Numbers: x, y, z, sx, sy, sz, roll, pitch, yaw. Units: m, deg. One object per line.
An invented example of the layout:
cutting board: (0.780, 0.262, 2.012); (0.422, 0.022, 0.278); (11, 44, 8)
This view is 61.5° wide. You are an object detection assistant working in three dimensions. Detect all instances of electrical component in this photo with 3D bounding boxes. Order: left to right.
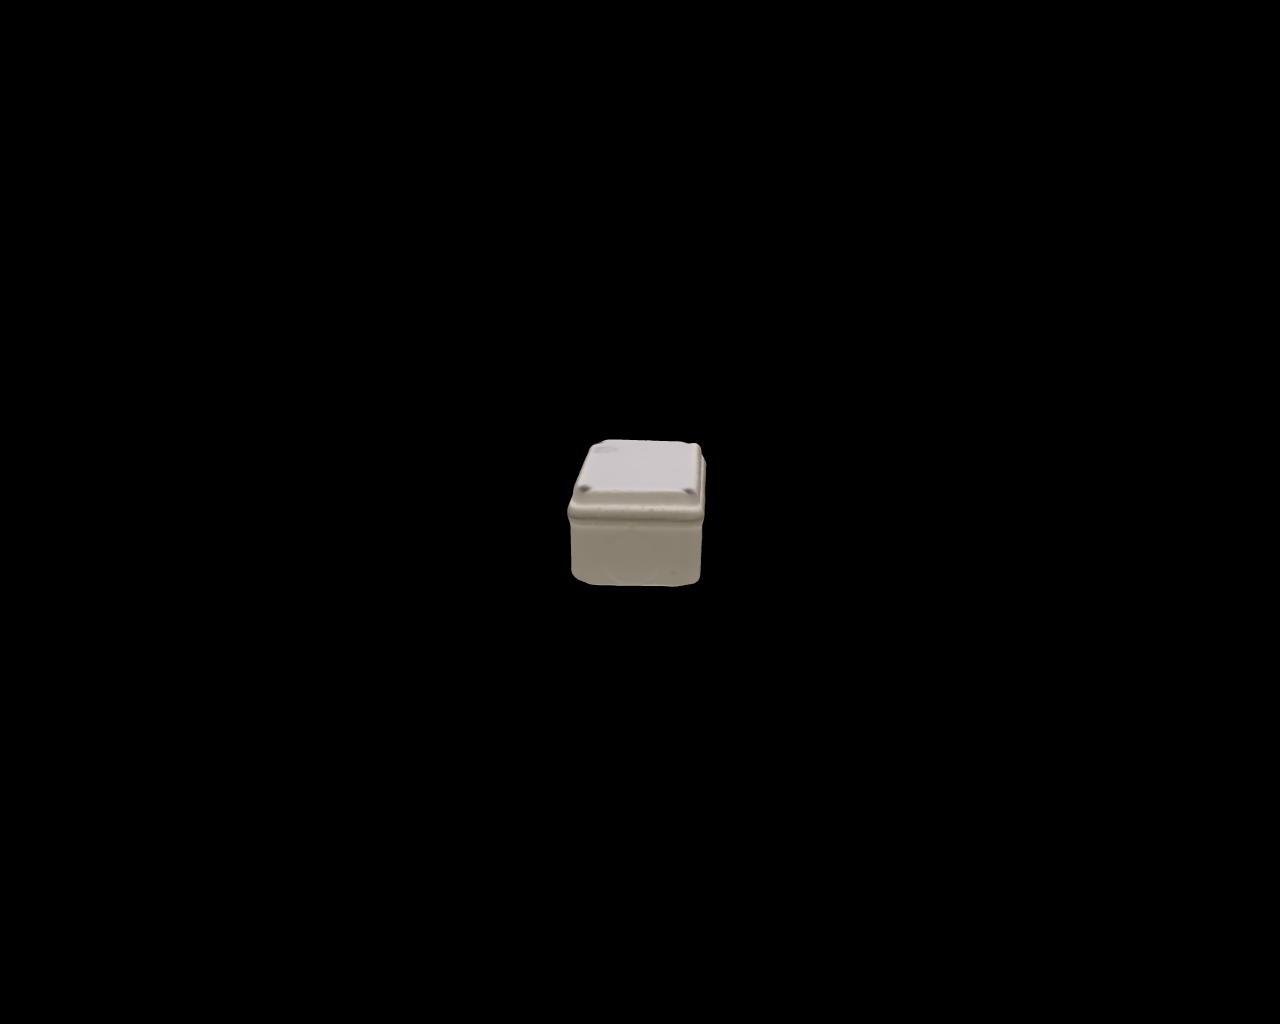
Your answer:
electrical component: (0.001, -0.003, 0.650); (0.078, 0.057, 0.113); (1, 20, 3)
